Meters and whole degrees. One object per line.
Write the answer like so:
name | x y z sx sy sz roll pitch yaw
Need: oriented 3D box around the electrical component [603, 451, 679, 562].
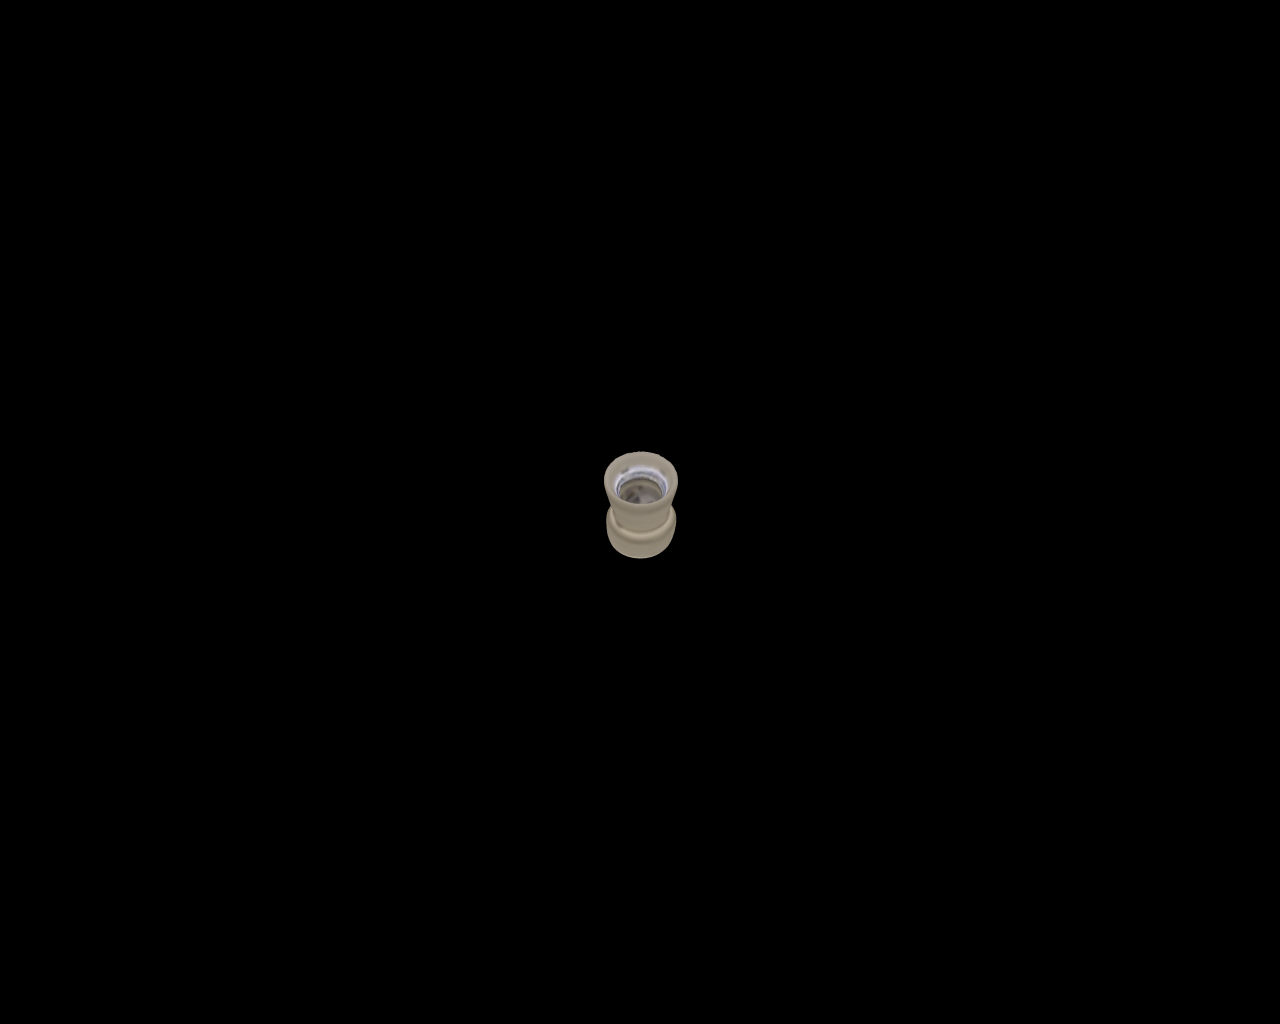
electrical component | 0.001 -0.003 0.650 0.045 0.045 0.055 0 -40 0
